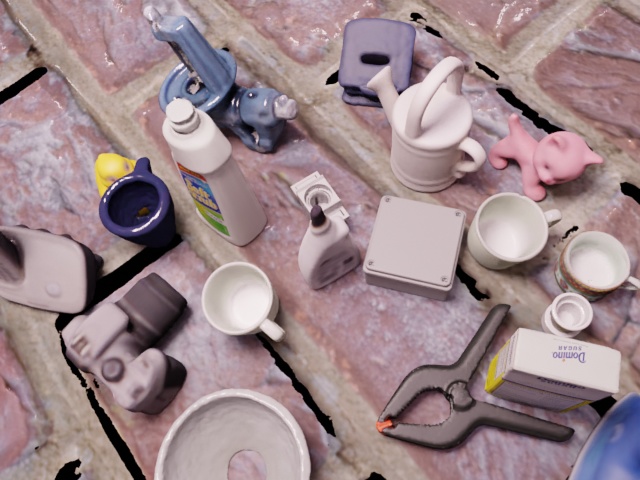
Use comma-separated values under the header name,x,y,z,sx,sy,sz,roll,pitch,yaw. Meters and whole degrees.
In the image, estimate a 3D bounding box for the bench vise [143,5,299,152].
name,x,y,z,sx,sy,sz,roll,pitch,yaw
bench vise,-0.132,-0.221,0.761,0.207,0.220,0.121,0,66,6

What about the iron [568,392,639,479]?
name,x,y,z,sx,sy,sz,roll,pitch,yaw
iron,0.306,0.260,0.544,0.118,0.141,0.258,14,68,12

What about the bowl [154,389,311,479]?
name,x,y,z,sx,sy,sz,roll,pitch,yaw
bowl,-0.089,0.253,0.626,0.167,0.075,0.167,-2,66,5

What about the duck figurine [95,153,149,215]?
name,x,y,z,sx,sy,sz,roll,pitch,yaw
duck figurine,-0.278,-0.089,0.792,0.104,0.086,0.077,38,75,20

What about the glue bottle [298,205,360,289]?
name,x,y,z,sx,sy,sz,roll,pitch,yaw
glue bottle,0.006,0.002,0.673,0.078,0.173,0.037,-29,66,-7

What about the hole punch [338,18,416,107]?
name,x,y,z,sx,sy,sz,roll,pitch,yaw
hole punch,0.084,-0.253,0.824,0.108,0.091,0.101,7,67,9

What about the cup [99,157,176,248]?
name,x,y,z,sx,sy,sz,roll,pitch,yaw
cup,-0.229,-0.041,0.760,0.091,0.095,0.118,-2,66,5

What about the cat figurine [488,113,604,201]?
name,x,y,z,sx,sy,sz,roll,pitch,yaw
cat figurine,0.284,-0.112,0.725,0.067,0.118,0.127,-39,68,-11

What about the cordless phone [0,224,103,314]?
name,x,y,z,sx,sy,sz,roll,pitch,yaw
cordless phone,-0.367,0.017,0.700,0.147,0.185,0.094,8,67,10

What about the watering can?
name,x,y,z,sx,sy,sz,roll,pitch,yaw
watering can,0.132,-0.151,0.716,0.172,0.194,0.101,19,69,14

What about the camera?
name,x,y,z,sx,sy,sz,roll,pitch,yaw
camera,-0.218,0.113,0.687,0.143,0.101,0.137,36,74,19
